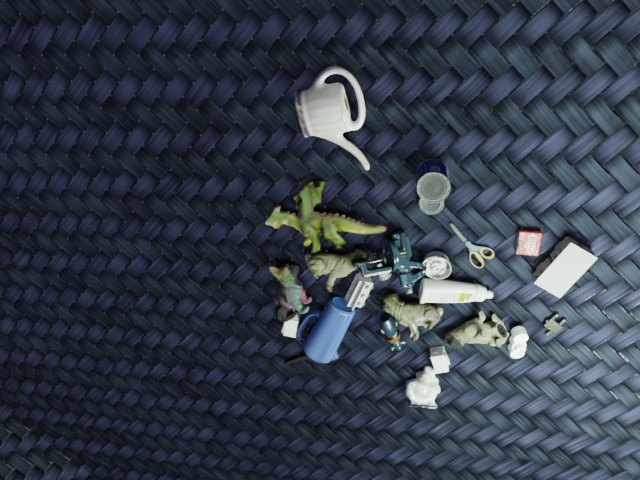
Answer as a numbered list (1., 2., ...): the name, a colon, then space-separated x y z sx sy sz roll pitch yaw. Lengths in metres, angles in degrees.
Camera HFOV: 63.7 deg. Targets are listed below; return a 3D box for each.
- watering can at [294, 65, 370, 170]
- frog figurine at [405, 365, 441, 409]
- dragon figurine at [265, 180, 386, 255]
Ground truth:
1. watering can: 0.039 -0.374 1.646 0.224 0.106 0.342 -7 112 15
2. frog figurine: 0.406 0.573 2.031 0.137 0.121 0.161 3 80 18
3. dragon figurine: 0.005 -0.090 1.792 0.408 0.124 0.240 -15 103 16
